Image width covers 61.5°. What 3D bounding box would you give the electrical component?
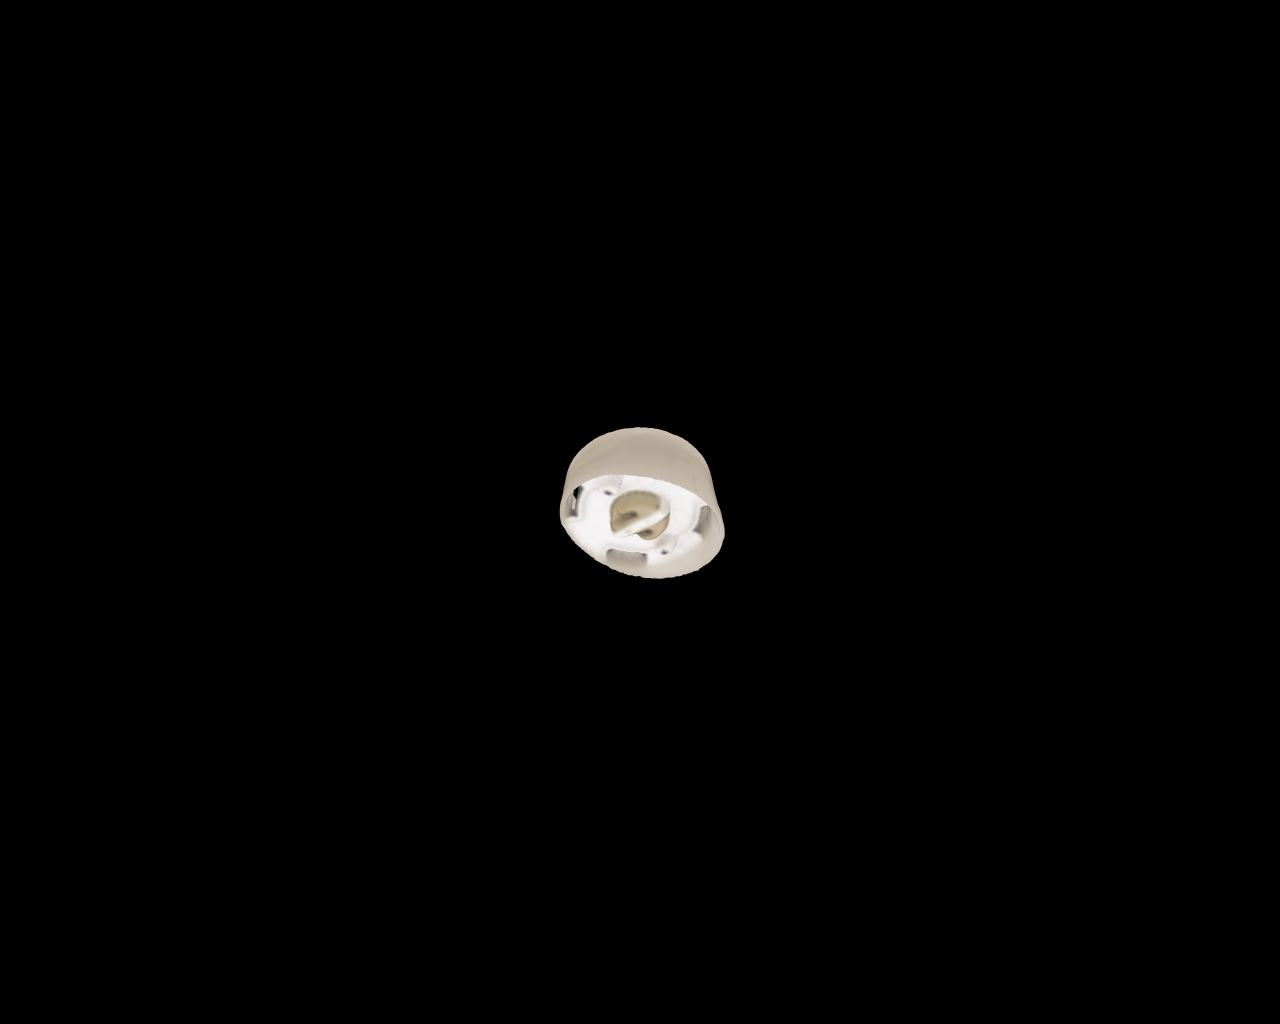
[{"bbox_3d":[0.001,-0.003,0.650,0.099,0.099,0.064,0,43,0],"label":"electrical component"}]
